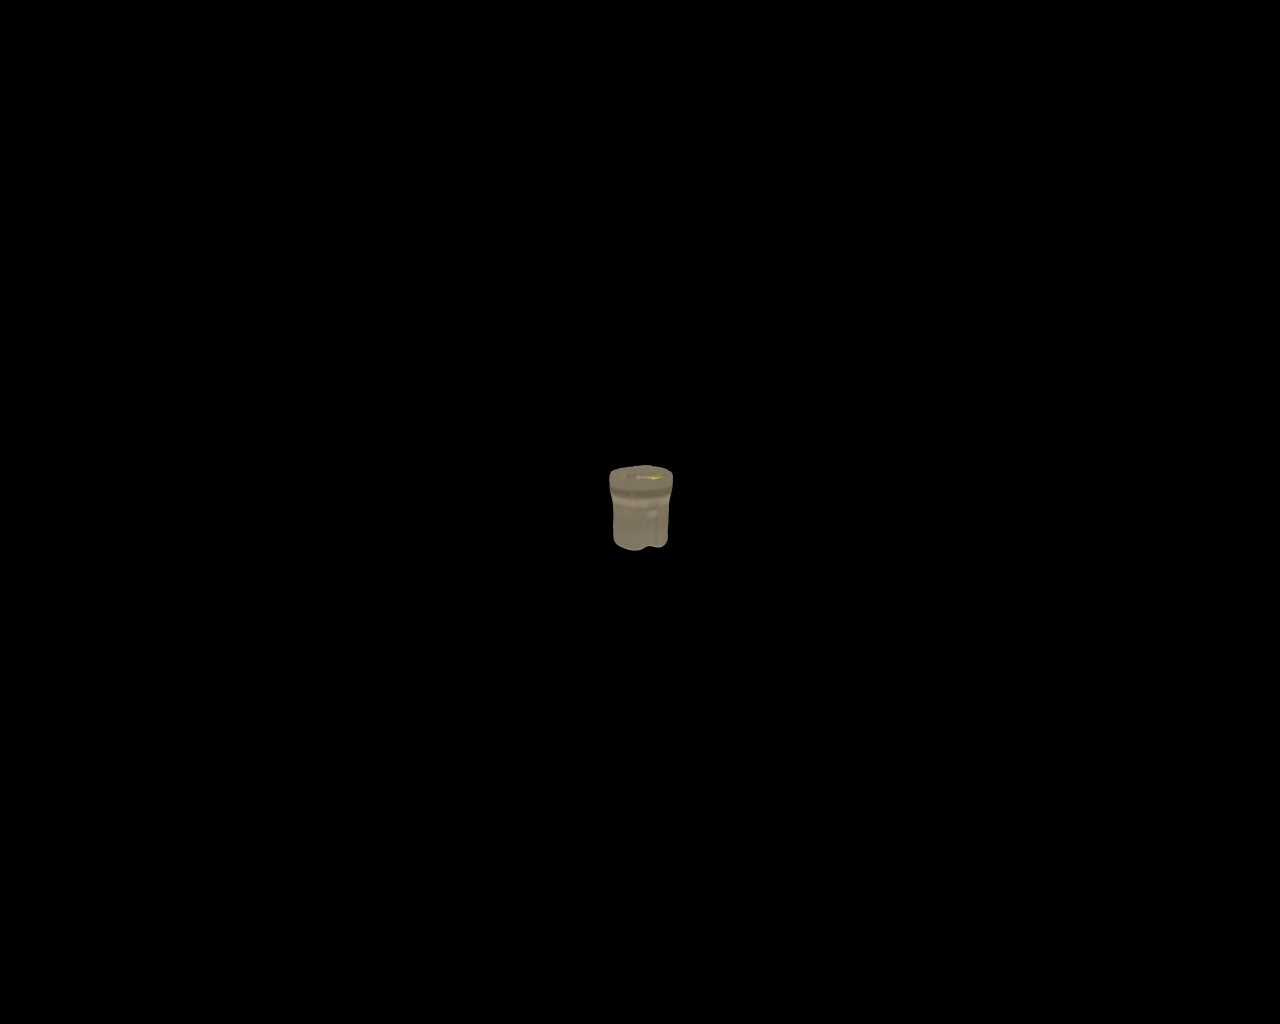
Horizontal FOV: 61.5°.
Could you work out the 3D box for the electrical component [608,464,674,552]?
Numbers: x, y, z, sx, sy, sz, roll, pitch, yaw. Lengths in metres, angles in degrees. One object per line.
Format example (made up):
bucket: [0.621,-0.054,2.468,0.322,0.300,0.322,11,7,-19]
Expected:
electrical component: [0.001,-0.003,0.650,0.040,0.046,0.040,0,14,0]
